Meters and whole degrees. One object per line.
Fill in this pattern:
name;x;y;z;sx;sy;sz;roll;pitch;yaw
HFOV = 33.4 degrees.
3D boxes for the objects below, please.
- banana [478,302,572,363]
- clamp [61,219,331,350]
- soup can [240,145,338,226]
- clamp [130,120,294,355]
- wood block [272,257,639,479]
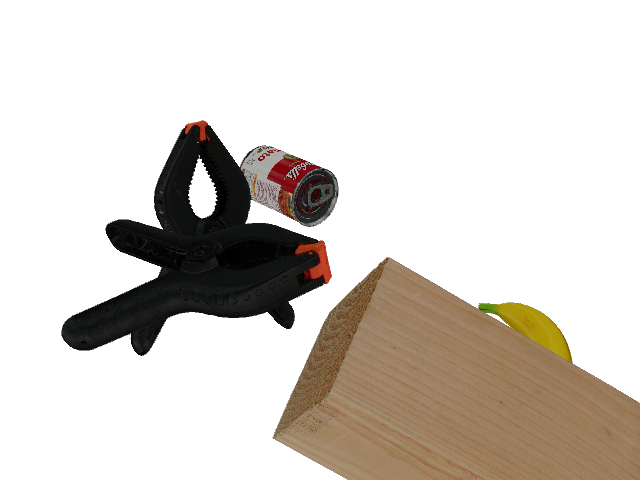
banana;0.232;0.123;1.137;0.069;0.037;0.198;-25;34;3
clamp;-0.082;0.027;0.687;0.172;0.039;0.120;-2;43;20
soup can;-0.038;-0.063;1.216;0.068;0.068;0.102;0;19;-44
clamp;-0.095;-0.003;0.980;0.164;0.210;0.036;1;0;-34
wood block;0.092;0.109;0.588;0.206;0.090;0.090;30;-33;-7
